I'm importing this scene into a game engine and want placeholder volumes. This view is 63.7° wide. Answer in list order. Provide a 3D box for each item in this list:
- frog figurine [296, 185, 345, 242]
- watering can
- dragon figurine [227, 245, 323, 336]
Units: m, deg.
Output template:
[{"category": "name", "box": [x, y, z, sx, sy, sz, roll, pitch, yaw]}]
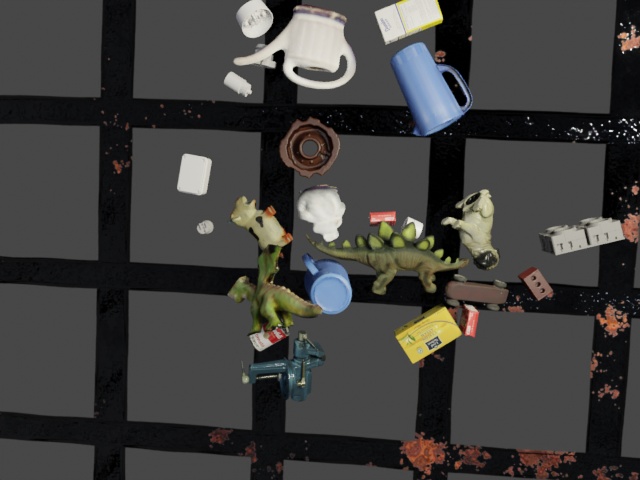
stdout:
[{"category": "frog figurine", "box": [0.005, -0.075, 1.485, 0.138, 0.121, 0.161, -6, 82, -15]}, {"category": "watering can", "box": [-0.058, -0.554, 1.456, 0.347, 0.104, 0.223, 8, 95, -14]}, {"category": "dragon figurine", "box": [-0.132, 0.130, 1.418, 0.405, 0.122, 0.246, -26, 68, 44]}]
